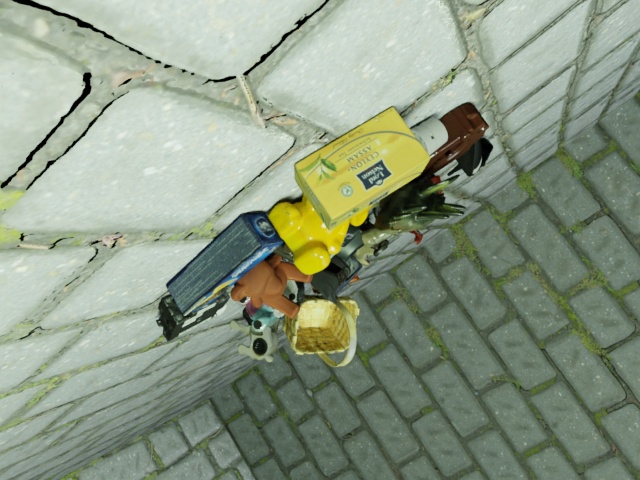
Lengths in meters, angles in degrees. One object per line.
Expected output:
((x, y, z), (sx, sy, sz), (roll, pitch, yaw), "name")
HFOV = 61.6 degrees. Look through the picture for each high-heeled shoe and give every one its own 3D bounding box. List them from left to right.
((0.364, -0.211, 1.216), (0.145, 0.086, 0.248), (-36, 173, -6), "high-heeled shoe")

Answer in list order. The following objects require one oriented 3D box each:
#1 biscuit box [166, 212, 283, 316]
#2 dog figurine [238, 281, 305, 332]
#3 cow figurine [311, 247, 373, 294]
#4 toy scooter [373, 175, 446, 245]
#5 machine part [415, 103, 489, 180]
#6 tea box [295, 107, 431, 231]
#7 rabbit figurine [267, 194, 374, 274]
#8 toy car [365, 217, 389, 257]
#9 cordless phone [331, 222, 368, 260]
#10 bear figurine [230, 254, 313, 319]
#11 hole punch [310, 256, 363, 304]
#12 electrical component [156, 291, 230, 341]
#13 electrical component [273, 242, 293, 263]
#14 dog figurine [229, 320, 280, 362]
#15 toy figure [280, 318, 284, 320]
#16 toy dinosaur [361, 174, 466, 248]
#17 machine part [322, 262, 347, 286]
((-0.152, 0.038, 0.845), (0.202, 0.063, 0.059), (-39, 168, 26), "biscuit box")
((-0.112, 0.142, 1.298), (0.191, 0.108, 0.219), (-37, 173, 1), "dog figurine")
((0.057, 0.055, 1.408), (0.195, 0.127, 0.085), (-22, 171, 14), "cow figurine")
((0.230, -0.070, 1.279), (0.184, 0.135, 0.075), (-36, 167, 7), "toy scooter")
((0.238, -0.183, 1.031), (0.179, 0.056, 0.179), (-32, 170, -7), "machine part")
((0.058, -0.101, 0.768), (0.170, 0.098, 0.068), (-33, 169, -11), "tea box")
((0.027, -0.042, 0.868), (0.173, 0.122, 0.162), (-40, 172, 27), "rabbit figurine")
((0.125, -0.013, 1.267), (0.053, 0.089, 0.202), (-37, 178, 8), "toy car")
((-0.003, -0.003, 1.102), (0.184, 0.089, 0.146), (-11, 158, -36), "cordless phone")
((-0.094, 0.082, 1.053), (0.196, 0.132, 0.120), (76, 35, -82), "bear figurine")
((0.028, 0.069, 1.326), (0.115, 0.142, 0.092), (-52, 167, 28), "hole punch")
((-0.231, 0.119, 0.978), (0.115, 0.058, 0.134), (-28, 167, -36), "electrical component")
((-0.055, 0.013, 0.993), (0.045, 0.078, 0.102), (-59, 164, -7), "electrical component")
((-0.151, 0.272, 1.571), (0.121, 0.172, 0.190), (-26, 164, 20), "dog figurine")
((-0.112, 0.180, 1.507), (0.082, 0.089, 0.180), (-4, 172, 27), "toy figure")
((0.168, -0.062, 1.031), (0.199, 0.105, 0.471), (-16, -170, 30), "toy dinosaur")
((0.000, 0.054, 1.189), (0.084, 0.139, 0.039), (-15, 125, -51), "machine part")
